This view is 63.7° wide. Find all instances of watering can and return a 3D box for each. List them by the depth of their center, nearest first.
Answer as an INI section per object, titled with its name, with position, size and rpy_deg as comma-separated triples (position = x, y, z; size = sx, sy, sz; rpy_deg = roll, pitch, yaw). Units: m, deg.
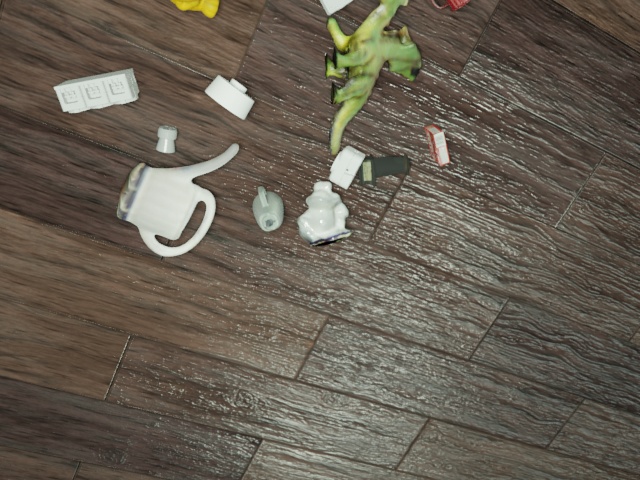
[watering can]
position = -0.351, -0.118, 1.242
size = 0.223, 0.106, 0.343
rpy_deg = 24, 109, -18

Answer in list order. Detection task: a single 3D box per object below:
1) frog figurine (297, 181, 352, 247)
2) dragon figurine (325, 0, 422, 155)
[frog figurine]
position = 0.004, -0.067, 1.341
size = 0.137, 0.122, 0.161
rpy_deg = -17, 80, 9
[dragon figurine]
position = 0.131, -0.398, 1.208
size = 0.243, 0.125, 0.400
rpy_deg = -10, 129, -12
